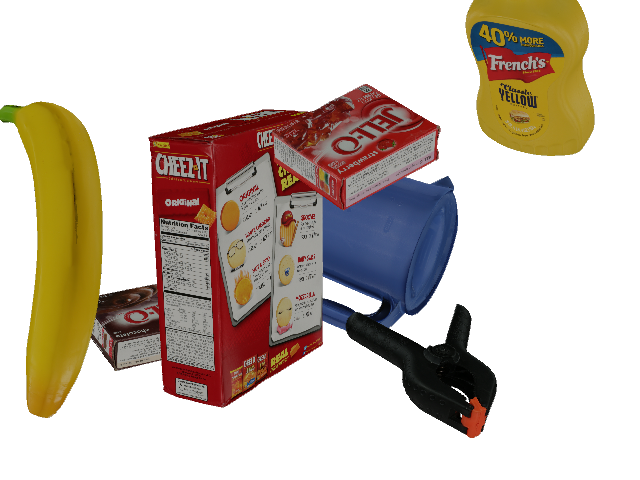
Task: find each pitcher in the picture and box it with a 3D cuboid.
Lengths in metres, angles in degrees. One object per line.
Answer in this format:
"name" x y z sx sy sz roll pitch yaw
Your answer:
"pitcher" 0.007 -0.014 1.093 0.243 0.145 0.149 19 25 21

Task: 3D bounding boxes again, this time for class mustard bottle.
"mustard bottle" 0.164 -0.154 0.846 0.096 0.058 0.191 20 -33 30

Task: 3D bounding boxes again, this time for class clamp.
"clamp" 0.109 0.105 0.927 0.120 0.039 0.172 -14 36 -22

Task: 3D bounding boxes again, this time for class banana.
"banana" -0.149 -0.003 0.605 0.037 0.198 0.070 6 -27 -36

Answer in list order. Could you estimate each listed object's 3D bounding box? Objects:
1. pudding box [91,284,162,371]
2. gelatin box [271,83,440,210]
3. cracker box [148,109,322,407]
"pudding box" -0.166 0.080 1.043 0.113 0.039 0.090 -13 29 -29
"gelatin box" 0.024 -0.065 0.713 0.089 0.030 0.073 -30 48 -28
"cracker box" -0.065 0.008 0.886 0.072 0.214 0.163 7 17 29
